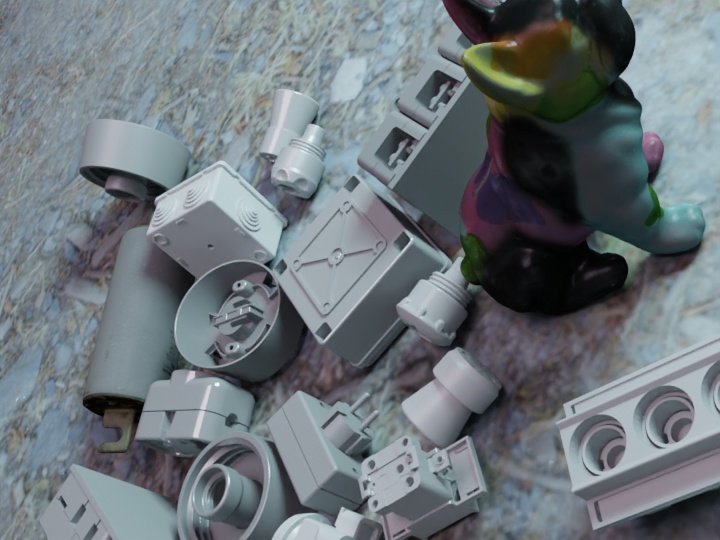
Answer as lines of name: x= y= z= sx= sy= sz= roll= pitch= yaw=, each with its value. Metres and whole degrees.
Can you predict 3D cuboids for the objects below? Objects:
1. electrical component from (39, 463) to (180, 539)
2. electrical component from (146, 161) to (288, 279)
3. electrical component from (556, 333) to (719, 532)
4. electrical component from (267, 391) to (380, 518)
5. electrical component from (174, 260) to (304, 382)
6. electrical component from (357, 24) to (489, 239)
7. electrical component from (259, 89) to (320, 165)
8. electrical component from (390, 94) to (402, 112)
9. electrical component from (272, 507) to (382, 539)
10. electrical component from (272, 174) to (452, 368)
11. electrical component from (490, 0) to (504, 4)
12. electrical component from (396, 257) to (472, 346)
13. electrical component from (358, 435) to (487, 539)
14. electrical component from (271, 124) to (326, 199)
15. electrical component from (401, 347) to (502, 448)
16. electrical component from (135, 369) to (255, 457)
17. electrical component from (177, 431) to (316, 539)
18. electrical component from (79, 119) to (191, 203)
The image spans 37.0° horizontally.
electrical component: x=-0.158 y=0.233 z=0.803 sx=0.060 sy=0.105 sz=0.186 roll=-56 pitch=40 yaw=2
electrical component: x=-0.127 y=-0.036 z=0.947 sx=0.100 sy=0.100 sz=0.048 roll=-25 pitch=37 yaw=32
electrical component: x=0.180 y=0.090 z=0.591 sx=0.121 sy=0.063 sz=0.078 roll=-30 pitch=47 yaw=28
electrical component: x=-0.016 y=0.121 z=0.777 sx=0.075 sy=0.047 sz=0.083 roll=-46 pitch=42 yaw=13
electrical component: x=-0.097 y=0.043 z=0.893 sx=0.099 sy=0.064 sz=0.099 roll=-24 pitch=51 yaw=33
electrical component: x=0.079 y=-0.112 z=0.796 sx=0.150 sy=0.089 sz=0.062 roll=-54 pitch=41 yaw=4
electrical component: x=-0.068 y=-0.128 z=0.990 sx=0.044 sy=0.044 sz=0.065 roll=8 pitch=76 yaw=47
electrical component: x=0.049 y=-0.116 z=0.849 sx=0.048 sy=0.062 sz=0.048 roll=-24 pitch=51 yaw=33
electrical component: x=-0.025 y=0.198 z=0.730 sx=0.057 sy=0.058 sz=0.078 roll=11 pitch=74 yaw=44
electrical component: x=0.000 y=0.000 z=0.830 sx=0.108 sy=0.056 sz=0.108 roll=-49 pitch=41 yaw=10
electrical component: x=0.101 y=-0.217 z=0.878 sx=0.048 sy=0.048 sz=0.062 roll=-34 pitch=53 yaw=25
electrical component: x=0.060 y=0.020 z=0.769 sx=0.062 sy=0.048 sz=0.048 roll=-53 pitch=40 yaw=-6
electrical component: x=0.037 y=0.140 z=0.700 sx=0.081 sy=0.064 sz=0.042 roll=-36 pitch=44 yaw=24
electrical component: x=-0.050 y=-0.098 z=0.951 sx=0.043 sy=0.043 sz=0.062 roll=10 pitch=72 yaw=47
electrical component: x=0.062 y=0.086 z=0.724 sx=0.055 sy=0.045 sz=0.045 roll=-49 pitch=41 yaw=9
electrical component: x=-0.136 y=0.119 z=0.891 sx=0.095 sy=0.054 sz=0.059 roll=-8 pitch=60 yaw=41
electrical component: x=-0.091 y=0.173 z=0.808 sx=0.108 sy=0.060 sz=0.108 roll=-24 pitch=51 yaw=33
electrical component: x=-0.231 y=-0.103 z=1.088 sx=0.108 sy=0.108 sz=0.060 roll=0 pitch=72 yaw=45
